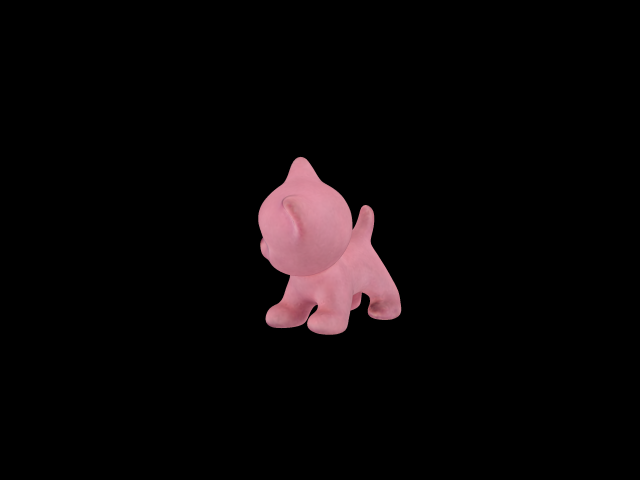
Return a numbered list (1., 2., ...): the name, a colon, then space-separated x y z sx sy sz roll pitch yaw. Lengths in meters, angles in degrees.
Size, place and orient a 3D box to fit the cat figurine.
1. cat figurine: 0.004 0.001 0.400 0.067 0.118 0.128 3 5 37
